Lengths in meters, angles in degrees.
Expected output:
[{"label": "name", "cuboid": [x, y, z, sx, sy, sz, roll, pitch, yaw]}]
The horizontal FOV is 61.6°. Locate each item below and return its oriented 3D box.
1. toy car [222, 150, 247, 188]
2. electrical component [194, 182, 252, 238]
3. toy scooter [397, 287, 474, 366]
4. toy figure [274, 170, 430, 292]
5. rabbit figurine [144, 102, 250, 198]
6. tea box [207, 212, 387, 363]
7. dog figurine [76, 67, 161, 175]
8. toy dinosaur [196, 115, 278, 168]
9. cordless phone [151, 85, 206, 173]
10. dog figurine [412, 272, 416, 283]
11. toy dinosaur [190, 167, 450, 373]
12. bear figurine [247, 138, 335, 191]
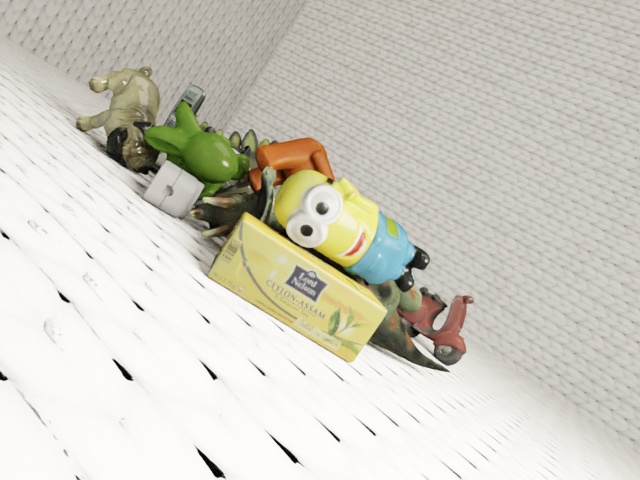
[{"label": "toy car", "cuboid": [-0.149, -0.102, 1.043, 0.056, 0.073, 0.201, 19, -22, 43]}, {"label": "electrical component", "cuboid": [-0.121, -0.042, 0.777, 0.045, 0.102, 0.078, -121, -170, -70]}, {"label": "toy scooter", "cuboid": [0.230, 0.148, 1.060, 0.075, 0.135, 0.184, 29, 3, -44]}, {"label": "toy figure", "cuboid": [0.031, -0.007, 0.580, 0.180, 0.082, 0.089, 28, -8, -28]}, {"label": "rabbit figurine", "cuboid": [-0.172, -0.129, 0.807, 0.159, 0.121, 0.170, 49, -16, -16]}, {"label": "tea box", "cuboid": [-0.025, 0.045, 0.556, 0.169, 0.068, 0.098, 32, 4, -11]}, {"label": "dog figurine", "cuboid": [-0.299, -0.206, 0.890, 0.121, 0.172, 0.191, 15, 7, -46]}, {"label": "toy dinosaur", "cuboid": [-0.168, -0.162, 1.337, 0.471, 0.198, 0.105, 35, -1, -11]}, {"label": "cordless phone", "cuboid": [-0.251, -0.198, 1.038, 0.147, 0.184, 0.088, 34, 6, 30]}, {"label": "dog figurine", "cuboid": [0.076, 0.071, 0.971, 0.219, 0.192, 0.108, -23, 95, -60]}, {"label": "toy dinosaur", "cuboid": [0.019, 0.046, 0.681, 0.405, 0.131, 0.192, 42, 23, 7]}, {"label": "bear figurine", "cuboid": [-0.013, -0.052, 0.823, 0.196, 0.132, 0.120, 67, -22, 7]}]
